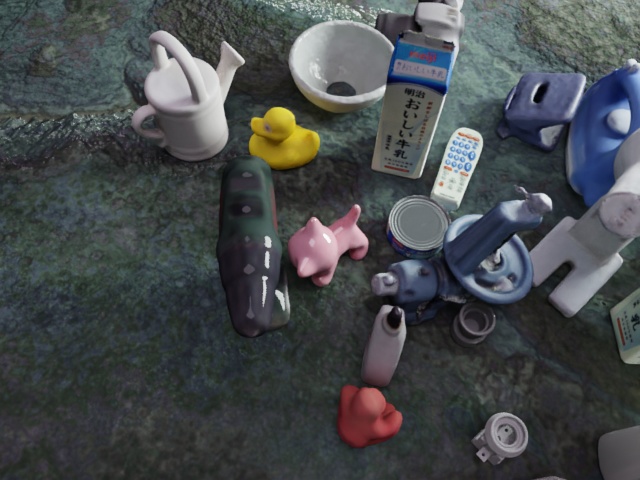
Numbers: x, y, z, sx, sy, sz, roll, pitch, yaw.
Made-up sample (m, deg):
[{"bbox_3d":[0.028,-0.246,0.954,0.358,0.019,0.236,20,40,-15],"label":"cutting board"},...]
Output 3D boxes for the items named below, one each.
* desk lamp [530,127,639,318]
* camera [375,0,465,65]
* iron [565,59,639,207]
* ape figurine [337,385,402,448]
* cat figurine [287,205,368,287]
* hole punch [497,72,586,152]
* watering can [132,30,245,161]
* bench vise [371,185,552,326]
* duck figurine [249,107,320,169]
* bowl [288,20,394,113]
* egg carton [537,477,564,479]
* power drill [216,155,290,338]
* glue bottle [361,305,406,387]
[{"bbox_3d":[0.373,-0.030,0.706,0.203,0.213,0.117,-40,70,-20],"label":"desk lamp"},{"bbox_3d":[0.158,-0.345,0.923,0.136,0.101,0.143,8,63,2],"label":"camera"},{"bbox_3d":[0.434,-0.172,0.823,0.118,0.141,0.258,7,63,2],"label":"iron"},{"bbox_3d":[0.053,0.193,0.646,0.076,0.092,0.077,-35,69,-18],"label":"ape figurine"},{"bbox_3d":[0.007,0.003,0.728,0.128,0.118,0.067,-39,70,-20],"label":"cat figurine"},{"bbox_3d":[0.332,-0.203,0.863,0.101,0.091,0.109,24,64,10],"label":"hole punch"},{"bbox_3d":[-0.182,-0.209,0.786,0.100,0.194,0.173,24,64,10],"label":"watering can"},{"bbox_3d":[0.172,0.031,0.663,0.208,0.220,0.121,-29,67,-16],"label":"bench vise"},{"bbox_3d":[-0.052,-0.154,0.824,0.104,0.086,0.077,3,63,-1],"label":"duck figurine"},{"bbox_3d":[0.034,-0.255,0.886,0.167,0.075,0.167,1,63,-2],"label":"bowl"},{"bbox_3d":[0.218,0.314,0.603,0.150,0.069,0.107,-13,64,-9],"label":"egg carton"},{"bbox_3d":[-0.075,0.030,0.660,0.075,0.208,0.229,-5,63,-5],"label":"power drill"},{"bbox_3d":[0.075,0.109,0.645,0.037,0.173,0.078,10,63,3],"label":"glue bottle"}]
